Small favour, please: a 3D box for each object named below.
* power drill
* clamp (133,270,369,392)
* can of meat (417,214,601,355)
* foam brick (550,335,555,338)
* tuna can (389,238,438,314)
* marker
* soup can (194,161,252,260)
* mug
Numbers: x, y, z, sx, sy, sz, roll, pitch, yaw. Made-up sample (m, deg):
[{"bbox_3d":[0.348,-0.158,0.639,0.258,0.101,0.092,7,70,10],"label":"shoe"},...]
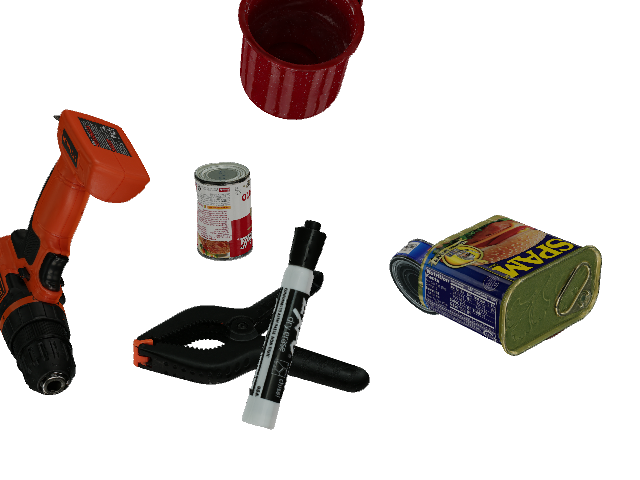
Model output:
[{"bbox_3d":[-0.205,0.005,0.849,0.057,0.188,0.185,16,25,-38],"label":"power drill"},{"bbox_3d":[-0.065,0.097,0.988,0.209,0.036,0.165,-10,37,-20],"label":"clamp"},{"bbox_3d":[0.131,0.027,0.746,0.101,0.057,0.084,-22,32,-34],"label":"can of meat"},{"bbox_3d":[0.200,0.048,1.000,0.053,0.078,0.051,8,15,30],"label":"foam brick"},{"bbox_3d":[0.119,0.042,1.211,0.033,0.086,0.086,-39,19,-24],"label":"tuna can"},{"bbox_3d":[-0.020,0.047,0.610,0.020,0.121,0.020,15,-9,2],"label":"marker"},{"bbox_3d":[-0.117,-0.036,1.283,0.068,0.102,0.068,0,26,0],"label":"soup can"},{"bbox_3d":[-0.011,-0.154,0.820,0.093,0.117,0.081,40,-24,11],"label":"mug"}]
